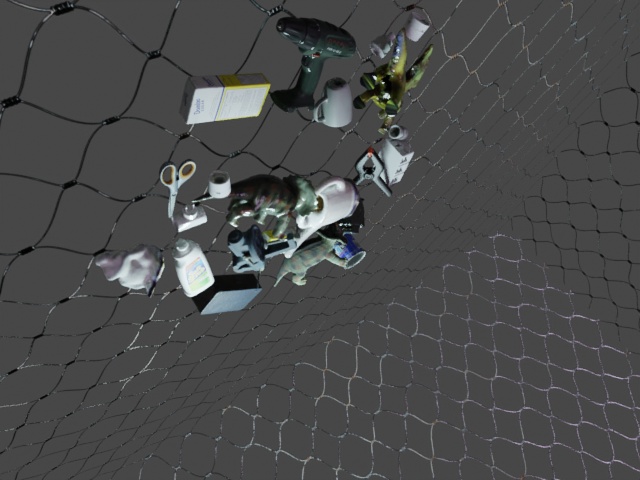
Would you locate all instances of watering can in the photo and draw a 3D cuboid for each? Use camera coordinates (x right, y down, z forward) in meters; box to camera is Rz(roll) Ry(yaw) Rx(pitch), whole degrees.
[{"bbox_3d":[0.005,-0.085,1.689,0.226,0.105,0.340,-18,148,-41],"label":"watering can"}]

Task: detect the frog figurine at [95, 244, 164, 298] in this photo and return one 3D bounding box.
[{"bbox_3d":[-0.482,0.061,1.297,0.158,0.126,0.135,21,137,-21],"label":"frog figurine"}]

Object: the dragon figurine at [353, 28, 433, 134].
[{"bbox_3d":[0.211,-0.430,1.333,0.247,0.122,0.402,-49,173,-28],"label":"dragon figurine"}]
